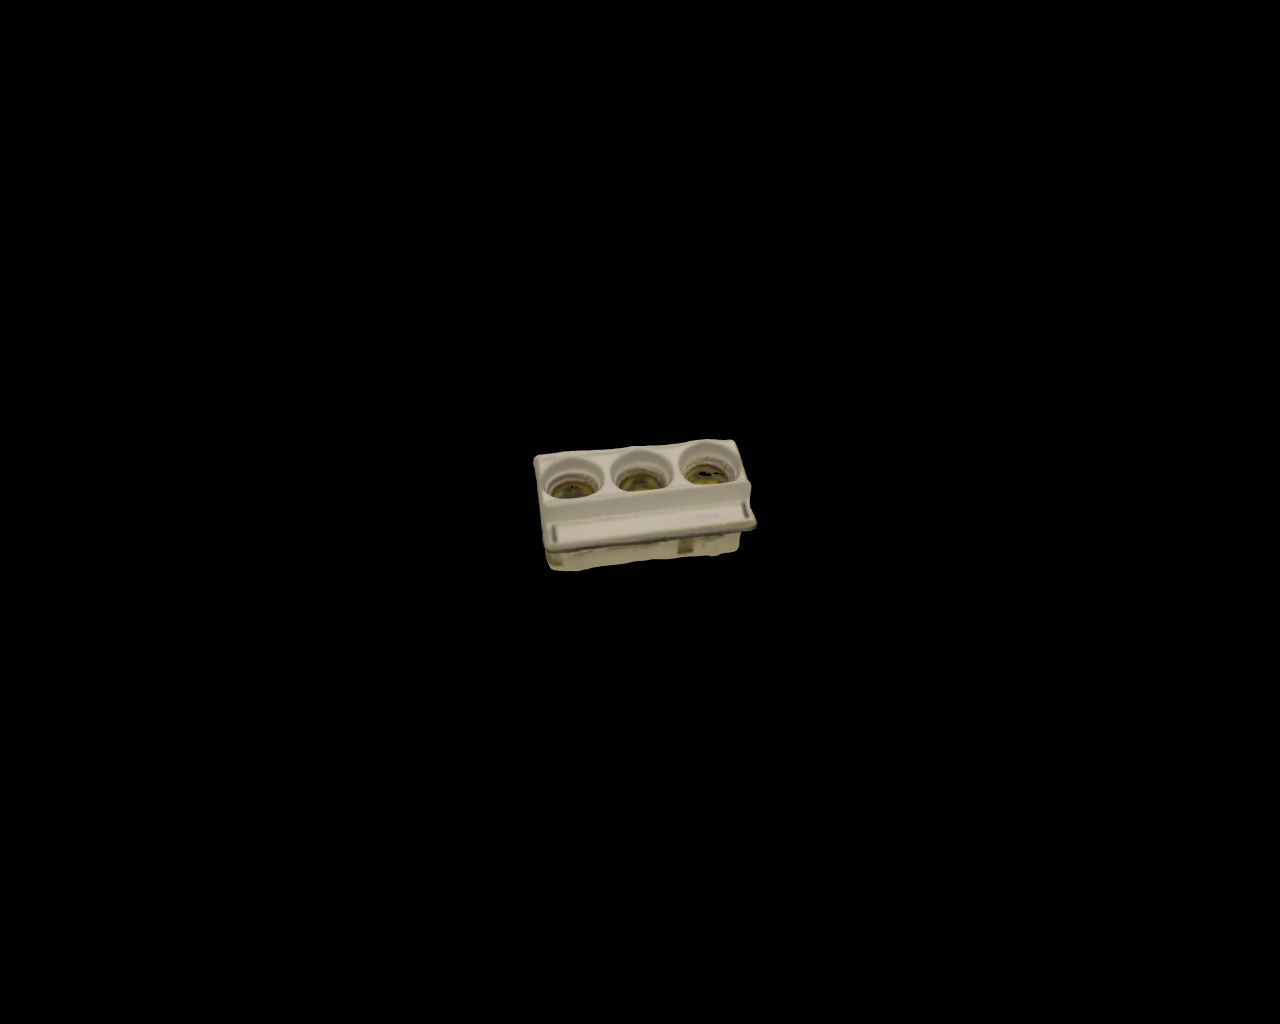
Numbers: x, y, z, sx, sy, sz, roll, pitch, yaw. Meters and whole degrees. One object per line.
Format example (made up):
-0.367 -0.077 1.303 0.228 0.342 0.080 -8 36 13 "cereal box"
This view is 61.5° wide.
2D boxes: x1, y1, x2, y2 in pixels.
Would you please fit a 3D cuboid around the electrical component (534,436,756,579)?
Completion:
0.001 -0.003 0.650 0.121 0.063 0.079 -6 43 -7 "electrical component"
